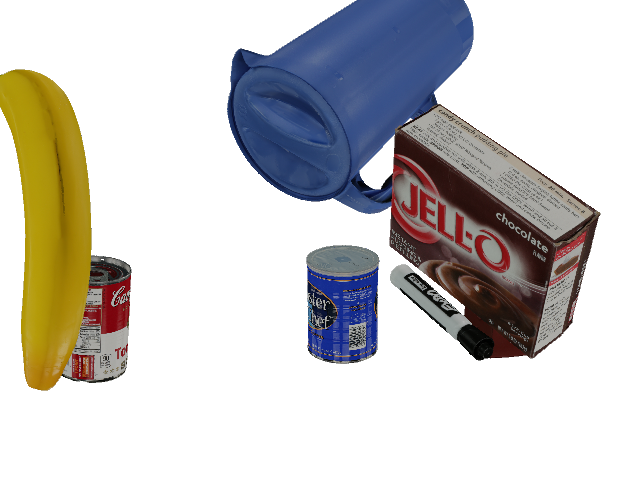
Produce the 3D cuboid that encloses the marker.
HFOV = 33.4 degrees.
[{"bbox_3d":[0.090,0.053,0.793,0.020,0.020,0.121,0,26,-30],"label":"marker"}]

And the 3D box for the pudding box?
[{"bbox_3d":[0.086,-0.006,0.561,0.039,0.090,0.114,-35,56,-26],"label":"pudding box"}]

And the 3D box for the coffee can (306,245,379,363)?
[{"bbox_3d":[0.032,0.090,1.519,0.103,0.140,0.103,-1,21,0],"label":"coffee can"}]

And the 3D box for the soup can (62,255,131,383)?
[{"bbox_3d":[-0.212,0.073,0.994,0.068,0.102,0.068,5,19,-2],"label":"soup can"}]

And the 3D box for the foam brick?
[{"bbox_3d":[0.167,0.062,0.980,0.051,0.078,0.053,-5,18,-23],"label":"foam brick"}]

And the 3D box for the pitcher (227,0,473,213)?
[{"bbox_3d":[0.045,-0.143,0.976,0.145,0.149,0.242,17,44,34],"label":"pitcher"}]

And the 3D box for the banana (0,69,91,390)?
[{"bbox_3d":[-0.154,-0.019,0.597,0.037,0.198,0.070,1,-22,-36],"label":"banana"}]
